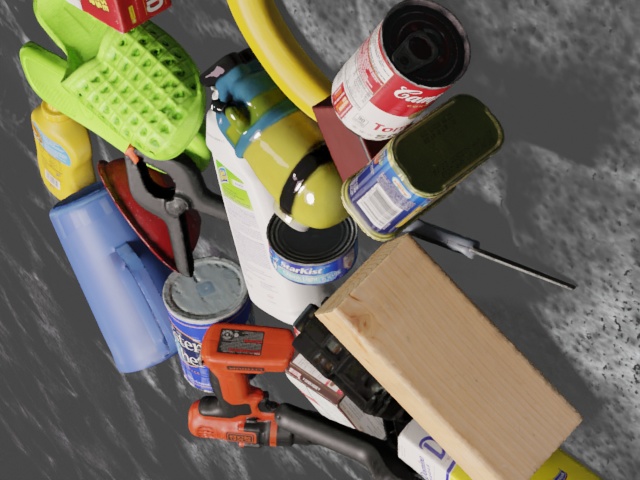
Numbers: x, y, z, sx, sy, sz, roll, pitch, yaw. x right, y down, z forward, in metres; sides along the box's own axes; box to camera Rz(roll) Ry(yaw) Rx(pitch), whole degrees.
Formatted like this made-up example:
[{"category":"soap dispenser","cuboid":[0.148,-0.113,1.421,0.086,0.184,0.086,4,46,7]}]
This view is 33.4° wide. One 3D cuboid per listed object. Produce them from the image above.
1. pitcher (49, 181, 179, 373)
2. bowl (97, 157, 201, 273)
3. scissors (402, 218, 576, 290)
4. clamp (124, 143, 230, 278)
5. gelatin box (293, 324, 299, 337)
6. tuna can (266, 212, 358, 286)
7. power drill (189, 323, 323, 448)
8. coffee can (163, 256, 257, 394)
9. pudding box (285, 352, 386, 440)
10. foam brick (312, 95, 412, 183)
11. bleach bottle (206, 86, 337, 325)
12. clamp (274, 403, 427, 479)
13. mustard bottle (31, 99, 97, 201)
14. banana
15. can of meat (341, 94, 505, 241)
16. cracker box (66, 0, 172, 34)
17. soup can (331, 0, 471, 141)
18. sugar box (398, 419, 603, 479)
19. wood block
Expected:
[{"category":"pitcher","cuboid":[-0.254,0.045,1.410,0.149,0.144,0.243,-17,106,25]},{"category":"bowl","cuboid":[-0.185,-0.041,1.232,0.162,0.055,0.162,54,-177,-5]},{"category":"scissors","cuboid":[0.099,-0.002,0.849,0.096,0.016,0.202,23,180,-41]},{"category":"clamp","cuboid":[-0.152,-0.035,1.140,0.171,0.120,0.039,42,-159,-18]},{"category":"gelatin box","cuboid":[0.006,0.097,1.149,0.089,0.030,0.073,29,144,42]},{"category":"tuna can","cuboid":[-0.007,0.001,0.998,0.086,0.086,0.034,37,150,31]},{"category":"power drill","cuboid":[-0.067,0.179,1.251,0.184,0.057,0.188,3,135,1]},{"category":"coffee can","cuboid":[-0.128,0.104,1.296,0.103,0.102,0.140,36,148,33]},{"category":"pudding box","cuboid":[0.021,0.176,1.178,0.090,0.039,0.113,28,163,40]},{"category":"foam brick","cuboid":[0.040,-0.084,0.860,0.051,0.052,0.078,8,127,55]},{"category":"bleach bottle","cuboid":[-0.056,-0.040,1.058,0.103,0.068,0.251,24,138,46]},{"category":"clamp","cuboid":[0.078,0.207,1.038,0.210,0.164,0.036,32,114,35]},{"category":"mustard bottle","cuboid":[-0.342,-0.131,1.421,0.096,0.058,0.192,42,151,20]},{"category":"banana","cuboid":[-0.032,-0.169,0.896,0.198,0.037,0.070,60,155,-12]},{"category":"can of meat","cuboid":[0.076,-0.054,0.783,0.057,0.102,0.084,52,151,3]},{"category":"cracker box","cuboid":[-0.244,-0.317,1.033,0.214,0.072,0.164,33,147,35]},{"category":"soup can","cuboid":[0.056,-0.121,0.775,0.068,0.068,0.102,54,154,2]},{"category":"sugar box","cuboid":[0.162,0.206,0.952,0.176,0.093,0.048,36,147,32]},{"category":"wood block","cuboid":[0.103,0.103,0.882,0.206,0.090,0.090,46,169,-3]}]
